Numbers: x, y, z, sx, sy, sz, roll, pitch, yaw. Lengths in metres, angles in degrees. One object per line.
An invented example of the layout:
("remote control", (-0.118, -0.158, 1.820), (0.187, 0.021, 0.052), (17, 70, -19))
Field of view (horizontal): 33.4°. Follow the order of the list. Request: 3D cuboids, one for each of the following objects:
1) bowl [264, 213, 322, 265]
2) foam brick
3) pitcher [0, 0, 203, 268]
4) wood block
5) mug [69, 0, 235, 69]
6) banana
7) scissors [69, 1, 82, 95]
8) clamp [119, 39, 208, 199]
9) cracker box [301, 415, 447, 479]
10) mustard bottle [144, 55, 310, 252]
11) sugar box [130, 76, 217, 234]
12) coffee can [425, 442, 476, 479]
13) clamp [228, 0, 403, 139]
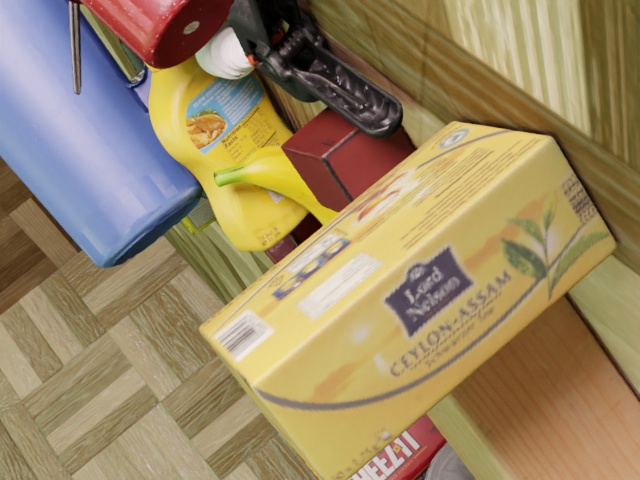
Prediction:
("bowl", (-0.026, -0.020, 0.968), (0.162, 0.055, 0.162), (49, 169, 13))
("foam brick", (0.020, -0.050, 0.654), (0.051, 0.053, 0.078), (54, 171, -21))
("pitcher", (-0.197, -0.107, 0.854), (0.243, 0.144, 0.149), (51, 143, 1))
("wood block", (0.104, 0.074, 0.618), (0.206, 0.090, 0.090), (53, 170, -13))
("mug", (-0.107, -0.173, 0.693), (0.081, 0.093, 0.117), (44, 154, 10))
("banana", (0.006, -0.013, 0.823), (0.197, 0.070, 0.037), (44, -164, -29))
("scissors", (-0.173, -0.207, 0.761), (0.096, 0.016, 0.202), (-91, -1, -79))
("clamp", (-0.138, -0.091, 1.050), (0.210, 0.036, 0.165), (35, 131, -9))
("cracker box", (0.076, 0.153, 0.833), (0.072, 0.164, 0.213), (45, 170, 17))
("mustard bottle", (-0.076, -0.090, 0.821), (0.058, 0.096, 0.191), (-2, 130, 52))
("sugar box", (-0.149, -0.100, 1.138), (0.176, 0.093, 0.048), (57, 170, -31))
("coffee can", (0.121, 0.205, 0.743), (0.103, 0.102, 0.140), (46, 159, 29))
("clamp", (-0.021, -0.119, 0.618), (0.120, 0.039, 0.172), (56, 169, -25))
